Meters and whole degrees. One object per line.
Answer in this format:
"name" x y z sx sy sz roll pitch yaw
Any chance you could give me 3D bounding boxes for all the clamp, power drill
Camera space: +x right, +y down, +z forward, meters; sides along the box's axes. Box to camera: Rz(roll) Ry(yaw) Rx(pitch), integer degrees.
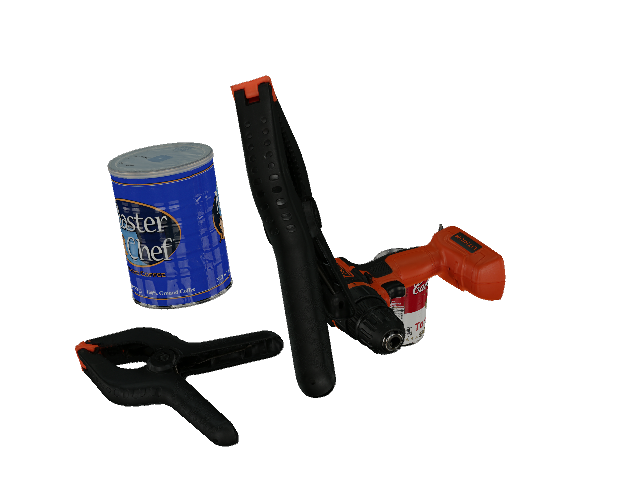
"clamp" -0.117 0.103 0.887 0.172 0.039 0.120 16 37 21
"clamp" -0.017 -0.010 0.748 0.036 0.210 0.164 -15 6 10
"power drill" 0.088 0.046 1.070 0.187 0.057 0.185 -12 28 -23

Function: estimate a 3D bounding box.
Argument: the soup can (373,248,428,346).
"soup can" 0.096 0.070 1.302 0.068 0.102 0.068 0 30 0

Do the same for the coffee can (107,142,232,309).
"coffee can" -0.147 -0.016 1.056 0.103 0.140 0.103 -6 19 2
